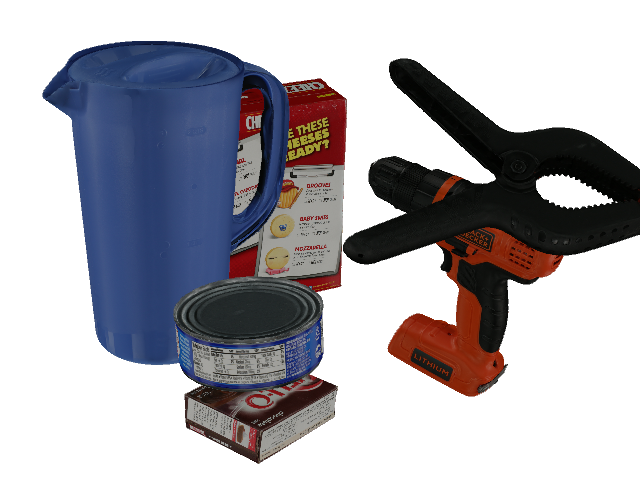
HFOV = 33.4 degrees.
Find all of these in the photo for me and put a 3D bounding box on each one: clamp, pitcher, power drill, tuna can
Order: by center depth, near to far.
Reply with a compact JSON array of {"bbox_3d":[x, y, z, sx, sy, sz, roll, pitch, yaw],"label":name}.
[{"bbox_3d":[-0.040,0.053,0.613,0.086,0.034,0.086,-2,22,1],"label":"tuna can"},{"bbox_3d":[0.122,-0.032,0.712,0.210,0.164,0.036,18,-27,10],"label":"clamp"},{"bbox_3d":[-0.118,-0.030,0.846,0.149,0.243,0.144,12,27,18],"label":"pitcher"},{"bbox_3d":[0.110,0.031,0.934,0.185,0.188,0.057,28,40,27],"label":"power drill"}]

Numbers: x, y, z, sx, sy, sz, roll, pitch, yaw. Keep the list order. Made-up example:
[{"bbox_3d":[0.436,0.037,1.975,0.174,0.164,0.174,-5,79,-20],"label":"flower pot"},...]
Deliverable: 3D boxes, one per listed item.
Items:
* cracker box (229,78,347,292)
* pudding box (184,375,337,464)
[{"bbox_3d":[-0.062,-0.042,1.056,0.164,0.214,0.072,-12,32,-21],"label":"cracker box"},{"bbox_3d":[-0.053,0.149,0.959,0.090,0.039,0.113,17,26,33],"label":"pudding box"}]
